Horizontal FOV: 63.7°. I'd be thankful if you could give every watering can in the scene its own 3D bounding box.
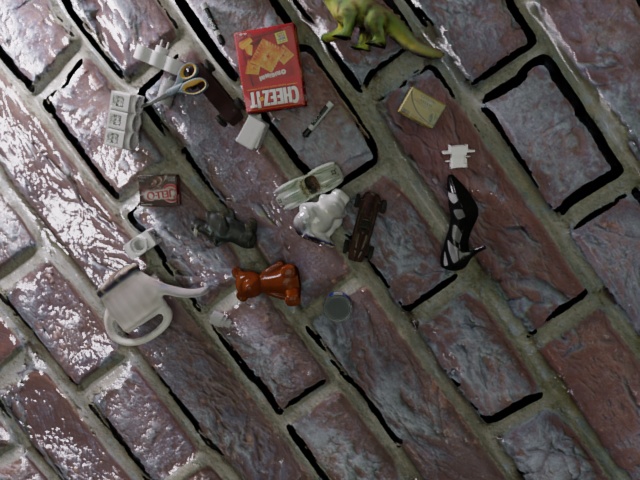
[{"bbox_3d":[-0.503,0.164,1.496,0.345,0.105,0.224,-35,94,11],"label":"watering can"}]

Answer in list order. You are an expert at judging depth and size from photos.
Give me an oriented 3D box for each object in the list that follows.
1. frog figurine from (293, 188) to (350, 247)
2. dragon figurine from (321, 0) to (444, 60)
[{"bbox_3d":[0.004,-0.071,1.407,0.136,0.123,0.160,21,85,-26],"label":"frog figurine"},{"bbox_3d":[0.132,-0.605,1.312,0.410,0.122,0.242,12,93,3],"label":"dragon figurine"}]
